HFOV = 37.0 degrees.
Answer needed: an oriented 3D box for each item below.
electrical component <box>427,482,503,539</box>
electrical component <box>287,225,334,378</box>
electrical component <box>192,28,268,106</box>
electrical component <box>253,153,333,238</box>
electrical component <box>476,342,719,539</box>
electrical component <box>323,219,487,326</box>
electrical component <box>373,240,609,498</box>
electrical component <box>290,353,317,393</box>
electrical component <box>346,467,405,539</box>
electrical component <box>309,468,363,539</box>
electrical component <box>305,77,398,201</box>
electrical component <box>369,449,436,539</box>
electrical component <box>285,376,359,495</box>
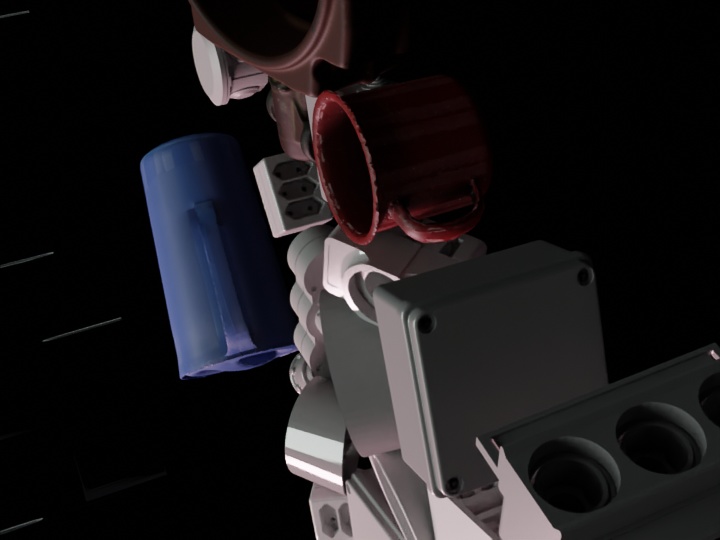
[{"bbox_3d":[0.105,0.227,0.697,0.105,0.060,0.186,-148,45,-62],"label":"electrical component"},{"bbox_3d":[-0.022,0.037,0.909,0.073,0.052,0.138,-129,29,-48],"label":"electrical component"},{"bbox_3d":[-0.122,-0.196,0.999,0.080,0.051,0.080,164,90,-71],"label":"electrical component"},{"bbox_3d":[-0.064,-0.065,0.950,0.077,0.047,0.065,160,93,-71],"label":"electrical component"},{"bbox_3d":[0.120,0.087,0.447,0.063,0.121,0.078,89,156,-44],"label":"electrical component"},{"bbox_3d":[0.025,0.001,0.675,0.089,0.055,0.050,23,139,17],"label":"electrical component"},{"bbox_3d":[0.072,0.050,0.573,0.056,0.109,0.108,-147,44,-66],"label":"electrical component"},{"bbox_3d":[-0.035,0.095,1.010,0.062,0.048,0.048,-24,83,64],"label":"electrical component"},{"bbox_3d":[0.038,0.231,0.895,0.109,0.056,0.108,-139,37,-57],"label":"electrical component"},{"bbox_3d":[-0.007,0.210,1.005,0.076,0.066,0.047,-76,-21,-67],"label":"electrical component"},{"bbox_3d":[0.005,-0.085,0.738,0.100,0.048,0.099,-143,40,-60],"label":"electrical component"},{"bbox_3d":[0.054,0.162,0.775,0.108,0.060,0.108,156,90,-82],"label":"electrical component"},{"bbox_3d":[-0.023,0.144,0.951,0.064,0.099,0.099,12,126,22],"label":"electrical component"}]
